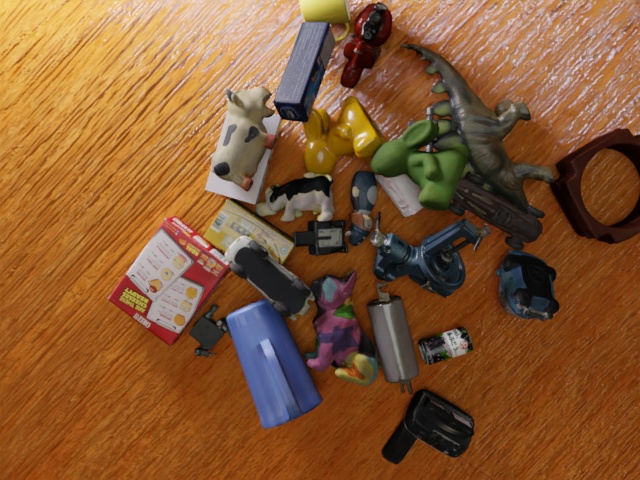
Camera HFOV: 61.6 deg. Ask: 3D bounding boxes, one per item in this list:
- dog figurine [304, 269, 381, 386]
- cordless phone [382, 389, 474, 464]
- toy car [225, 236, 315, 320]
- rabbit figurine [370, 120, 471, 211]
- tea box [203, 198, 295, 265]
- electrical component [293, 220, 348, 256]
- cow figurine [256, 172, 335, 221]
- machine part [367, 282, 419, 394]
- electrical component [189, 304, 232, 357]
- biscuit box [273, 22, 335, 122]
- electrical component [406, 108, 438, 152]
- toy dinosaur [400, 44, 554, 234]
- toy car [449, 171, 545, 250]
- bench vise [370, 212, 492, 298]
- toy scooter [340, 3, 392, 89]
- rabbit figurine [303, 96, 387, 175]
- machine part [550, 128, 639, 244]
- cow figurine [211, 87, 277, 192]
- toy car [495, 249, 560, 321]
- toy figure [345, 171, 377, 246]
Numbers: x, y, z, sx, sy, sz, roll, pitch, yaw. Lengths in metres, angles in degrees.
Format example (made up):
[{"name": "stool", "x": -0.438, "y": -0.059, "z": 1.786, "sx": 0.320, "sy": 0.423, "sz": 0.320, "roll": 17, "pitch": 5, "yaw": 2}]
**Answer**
[{"name": "dog figurine", "x": 0.056, "y": 0.171, "z": 1.112, "sx": 0.192, "sy": 0.108, "sz": 0.219, "roll": 19, "pitch": 91, "yaw": -1}, {"name": "cordless phone", "x": 0.229, "y": 0.428, "z": 1.150, "sx": 0.146, "sy": 0.089, "sz": 0.184, "roll": 32, "pitch": 104, "yaw": -2}, {"name": "toy car", "x": -0.099, "y": 0.075, "z": 1.063, "sx": 0.201, "sy": 0.056, "sz": 0.073, "roll": 42, "pitch": 90, "yaw": -6}, {"name": "rabbit figurine", "x": 0.182, "y": -0.145, "z": 1.004, "sx": 0.170, "sy": 0.121, "sz": 0.159, "roll": 21, "pitch": 104, "yaw": 12}, {"name": "tea box", "x": -0.142, "y": -0.002, "z": 1.117, "sx": 0.169, "sy": 0.068, "sz": 0.098, "roll": 35, "pitch": 96, "yaw": -4}, {"name": "electrical component", "x": -0.002, "y": -0.003, "z": 1.111, "sx": 0.119, "sy": 0.048, "sz": 0.074, "roll": -7, "pitch": 94, "yaw": -19}, {"name": "cow figurine", "x": -0.054, "y": -0.089, "z": 1.098, "sx": 0.167, "sy": 0.068, "sz": 0.098, "roll": 1, "pitch": 109, "yaw": 12}, {"name": "machine part", "x": 0.153, "y": 0.206, "z": 1.127, "sx": 0.079, "sy": 0.079, "sz": 0.243, "roll": -15, "pitch": 93, "yaw": 1}, {"name": "electrical component", "x": -0.234, "y": 0.198, "z": 1.141, "sx": 0.078, "sy": 0.045, "sz": 0.102, "roll": 44, "pitch": 92, "yaw": -4}, {"name": "biscuit box", "x": -0.030, "y": -0.332, "z": 1.061, "sx": 0.063, "sy": 0.059, "sz": 0.202, "roll": 10, "pitch": 70, "yaw": 21}, {"name": "electrical component", "x": 0.201, "y": -0.214, "z": 1.064, "sx": 0.063, "sy": 0.021, "sz": 0.094, "roll": 2, "pitch": 93, "yaw": 18}, {"name": "toy dinosaur", "x": 0.324, "y": -0.211, "z": 1.092, "sx": 0.199, "sy": 0.105, "sz": 0.471, "roll": -25, "pitch": 89, "yaw": 5}, {"name": "toy car", "x": 0.342, "y": -0.057, "z": 1.051, "sx": 0.202, "sy": 0.053, "sz": 0.089, "roll": 30, "pitch": 110, "yaw": -2}, {"name": "bench vise", "x": 0.223, "y": 0.019, "z": 1.063, "sx": 0.223, "sy": 0.129, "sz": 0.240, "roll": 41, "pitch": 136, "yaw": -11}, {"name": "toy scooter", "x": 0.091, "y": -0.394, "z": 1.062, "sx": 0.075, "sy": 0.135, "sz": 0.183, "roll": 25, "pitch": 92, "yaw": 0}, {"name": "rabbit figurine", "x": 0.030, "y": -0.199, "z": 1.088, "sx": 0.173, "sy": 0.122, "sz": 0.162, "roll": -38, "pitch": 90, "yaw": 21}, {"name": "machine part", "x": 0.601, "y": -0.109, "z": 1.106, "sx": 0.201, "sy": 0.087, "sz": 0.201, "roll": -31, "pitch": 93, "yaw": 0}, {"name": "cow figurine", "x": -0.149, "y": -0.205, "z": 1.039, "sx": 0.127, "sy": 0.085, "sz": 0.195, "roll": 27, "pitch": 94, "yaw": -8}, {"name": "toy car", "x": 0.420, "y": 0.107, "z": 1.105, "sx": 0.109, "sy": 0.162, "sz": 0.102, "roll": 16, "pitch": 137, "yaw": -8}, {"name": "toy figure", "x": 0.086, "y": -0.064, "z": 1.110, "sx": 0.064, "sy": 0.058, "sz": 0.154, "roll": 8, "pitch": 82, "yaw": -25}]
